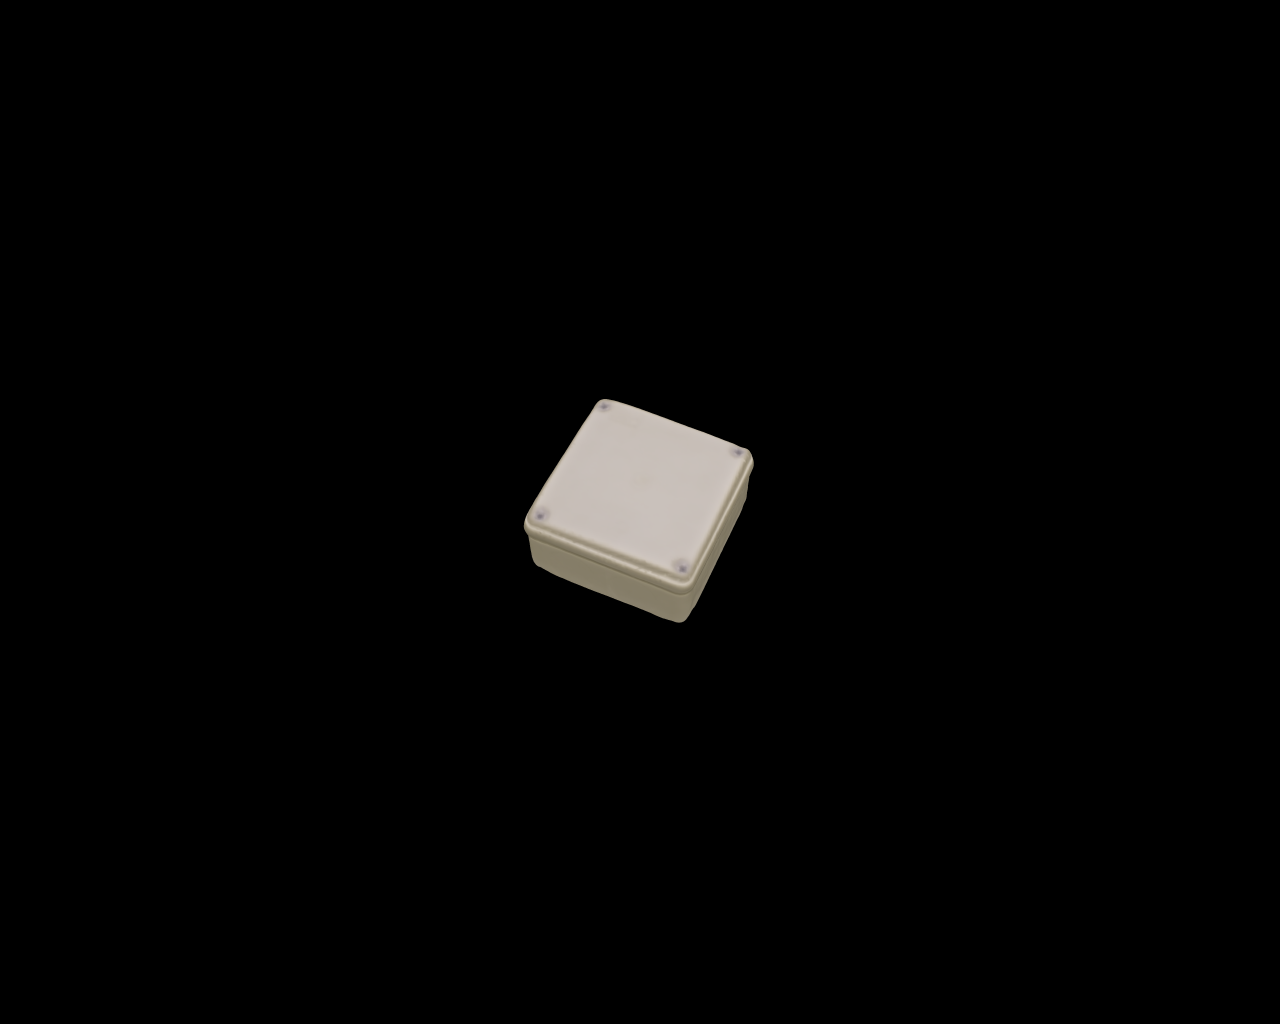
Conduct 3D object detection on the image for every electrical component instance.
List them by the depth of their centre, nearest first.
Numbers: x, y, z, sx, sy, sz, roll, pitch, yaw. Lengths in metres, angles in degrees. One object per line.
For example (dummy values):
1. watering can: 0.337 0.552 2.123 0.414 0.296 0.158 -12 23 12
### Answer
1. electrical component: 0.001 -0.003 0.650 0.109 0.109 0.056 21 -32 14
